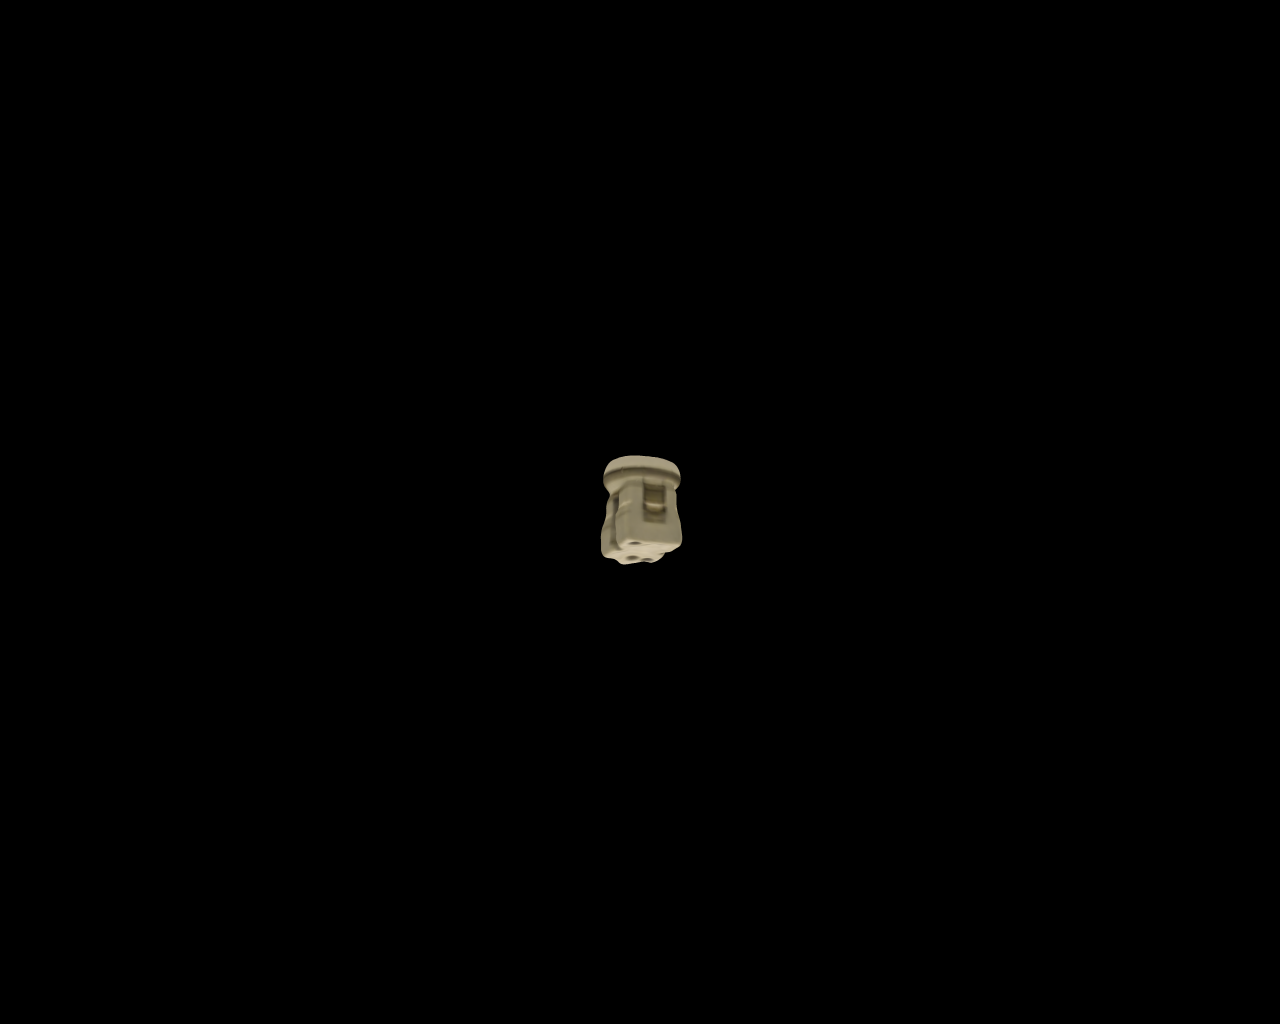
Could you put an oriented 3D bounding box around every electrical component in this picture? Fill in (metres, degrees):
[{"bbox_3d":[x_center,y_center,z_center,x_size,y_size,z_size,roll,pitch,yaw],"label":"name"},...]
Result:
[{"bbox_3d":[0.001,-0.003,0.650,0.048,0.055,0.066,8,-20,-22],"label":"electrical component"}]
